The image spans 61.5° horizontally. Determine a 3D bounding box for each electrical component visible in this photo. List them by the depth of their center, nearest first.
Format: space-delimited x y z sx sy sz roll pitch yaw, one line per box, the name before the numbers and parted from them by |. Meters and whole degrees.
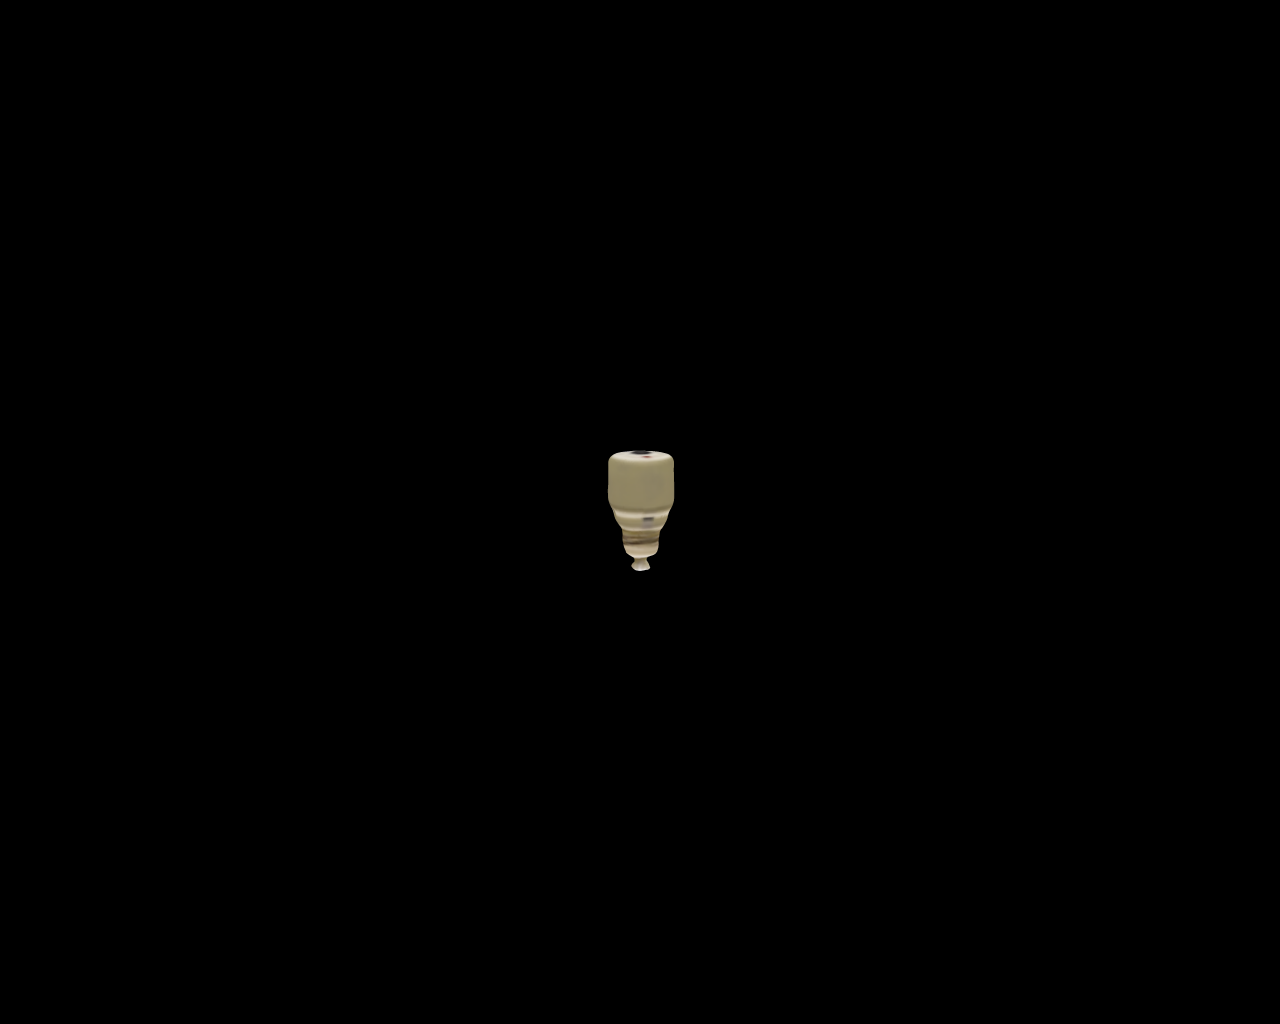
electrical component | 0.001 -0.003 0.650 0.040 0.078 0.040 0 12 0
